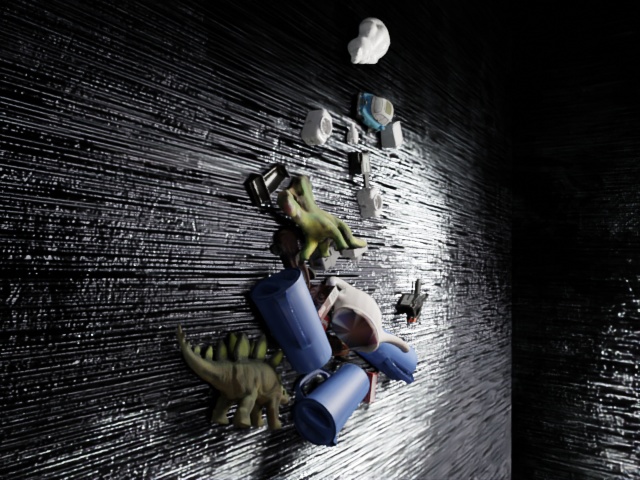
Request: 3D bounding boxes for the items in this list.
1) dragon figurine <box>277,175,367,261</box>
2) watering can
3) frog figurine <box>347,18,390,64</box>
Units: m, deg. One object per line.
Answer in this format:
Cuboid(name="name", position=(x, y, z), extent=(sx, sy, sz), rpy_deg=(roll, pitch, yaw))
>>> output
Cuboid(name="dragon figurine", position=(0.004, -0.070, 1.389), extent=(0.411, 0.121, 0.244), rpy_deg=(-6, 72, -66))
Cuboid(name="watering can", position=(0.141, 0.246, 1.483), extent=(0.346, 0.103, 0.228), rpy_deg=(44, 20, -6))
Cuboid(name="frog figurine", position=(0.154, -0.630, 1.644), extent=(0.163, 0.123, 0.134), rpy_deg=(-62, 157, -52))
